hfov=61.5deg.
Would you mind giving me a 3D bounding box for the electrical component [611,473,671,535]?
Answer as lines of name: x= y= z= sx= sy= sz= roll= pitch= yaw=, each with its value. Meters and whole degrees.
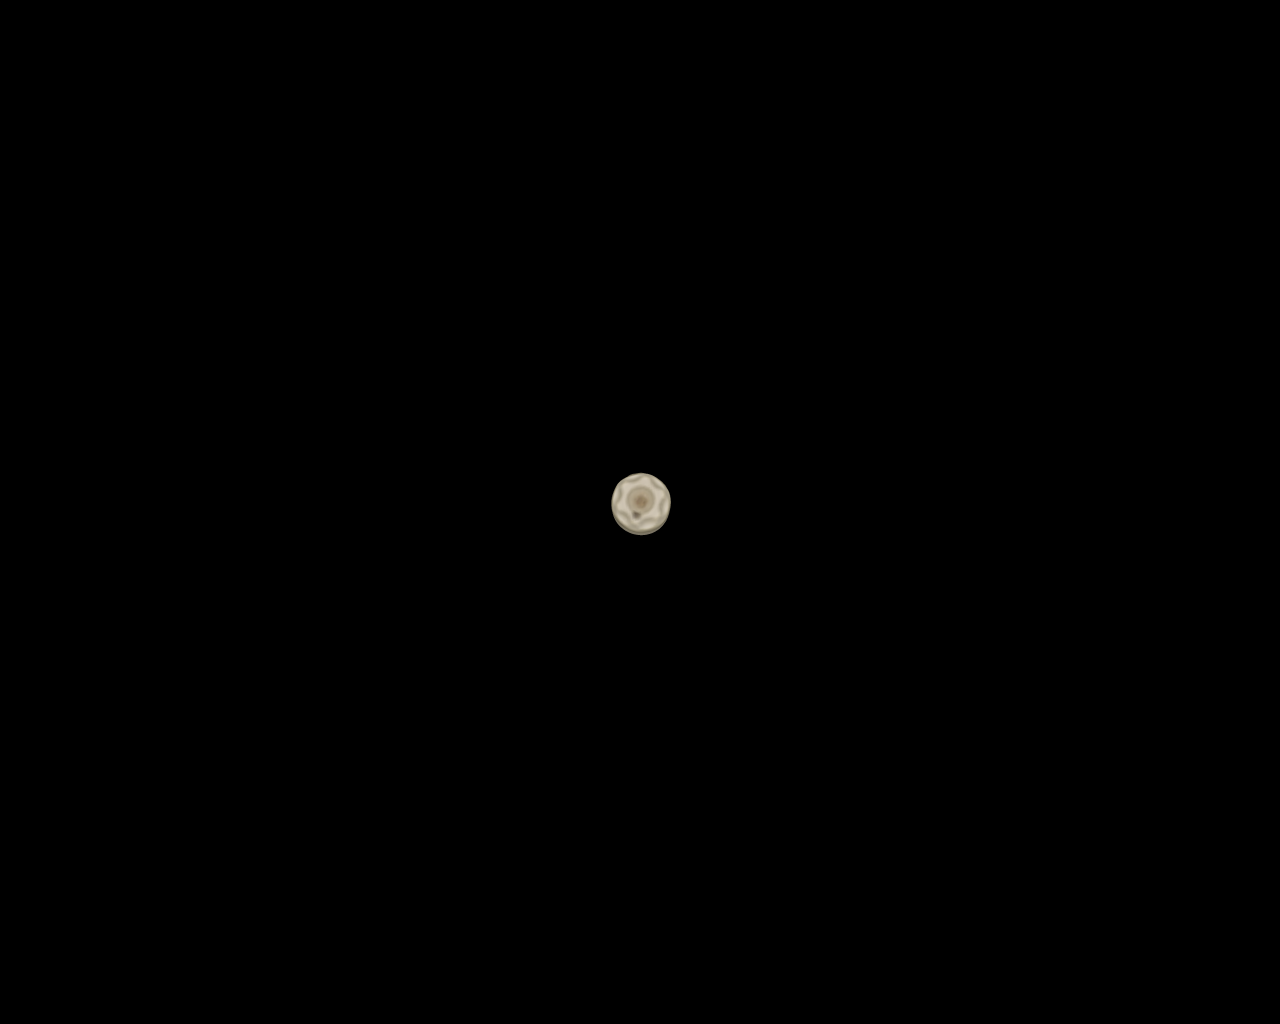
electrical component: x=0.001 y=-0.003 z=0.650 sx=0.035 sy=0.035 sz=0.061 roll=0 pitch=-9 yaw=0
